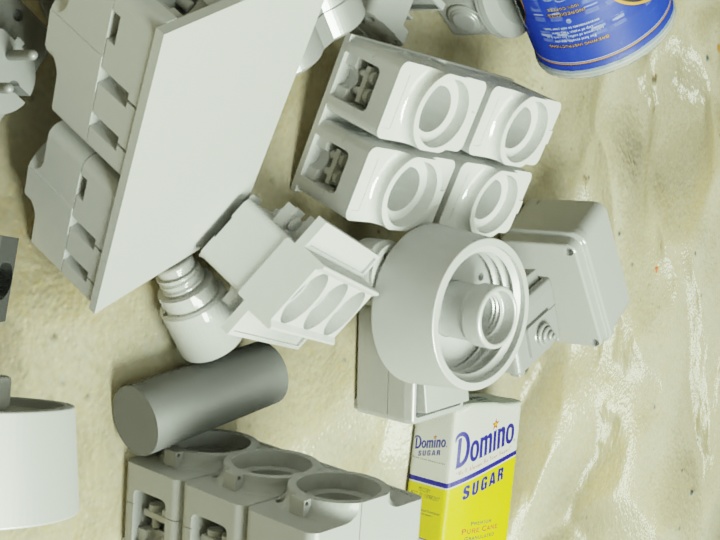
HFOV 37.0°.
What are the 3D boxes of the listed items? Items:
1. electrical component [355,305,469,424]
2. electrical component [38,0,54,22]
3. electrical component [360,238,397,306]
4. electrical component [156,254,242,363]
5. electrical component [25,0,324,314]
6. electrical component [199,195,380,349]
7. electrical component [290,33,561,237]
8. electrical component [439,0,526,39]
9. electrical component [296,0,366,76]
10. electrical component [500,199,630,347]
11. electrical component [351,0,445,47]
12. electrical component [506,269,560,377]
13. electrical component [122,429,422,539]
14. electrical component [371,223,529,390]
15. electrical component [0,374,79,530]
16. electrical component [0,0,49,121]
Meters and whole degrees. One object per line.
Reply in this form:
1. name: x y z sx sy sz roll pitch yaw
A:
1. electrical component: 0.039 0.055 0.762 0.062 0.061 0.096 -8 102 -48
2. electrical component: -0.108 -0.146 0.542 0.077 0.079 0.043 -36 122 -40
3. electrical component: 0.000 0.000 0.711 0.045 0.055 0.045 -10 104 -48
4. electrical component: -0.096 0.017 0.614 0.040 0.040 0.078 -46 128 -35
5. electrical component: -0.093 -0.077 0.514 0.105 0.060 0.186 -36 163 -40
6. electrical component: -0.040 0.002 0.624 0.078 0.063 0.121 -48 164 4
7. electrical component: 0.054 -0.085 0.731 0.186 0.060 0.105 1 115 -49
8. electrical component: 0.094 -0.210 0.789 0.080 0.051 0.080 -10 104 -48
9. electrical component: -0.057 -0.151 0.621 0.138 0.052 0.073 -48 129 -33
10. electrical component: 0.169 0.003 0.892 0.057 0.078 0.113 -49 130 -36
11. electrical component: 0.014 -0.183 0.708 0.081 0.042 0.063 32 76 -47
12. electrical component: 0.103 0.034 0.806 0.062 0.096 0.061 -35 122 -41
13. electrical component: -0.051 0.137 0.602 0.089 0.150 0.061 -4 101 -49
14. electrical component: 0.066 0.026 0.696 0.108 0.060 0.108 -10 104 -44
15. electrical component: -0.179 0.077 0.480 0.108 0.108 0.060 7 85 -50
16. electrical component: -0.172 -0.089 0.481 0.047 0.076 0.083 49 60 -42
